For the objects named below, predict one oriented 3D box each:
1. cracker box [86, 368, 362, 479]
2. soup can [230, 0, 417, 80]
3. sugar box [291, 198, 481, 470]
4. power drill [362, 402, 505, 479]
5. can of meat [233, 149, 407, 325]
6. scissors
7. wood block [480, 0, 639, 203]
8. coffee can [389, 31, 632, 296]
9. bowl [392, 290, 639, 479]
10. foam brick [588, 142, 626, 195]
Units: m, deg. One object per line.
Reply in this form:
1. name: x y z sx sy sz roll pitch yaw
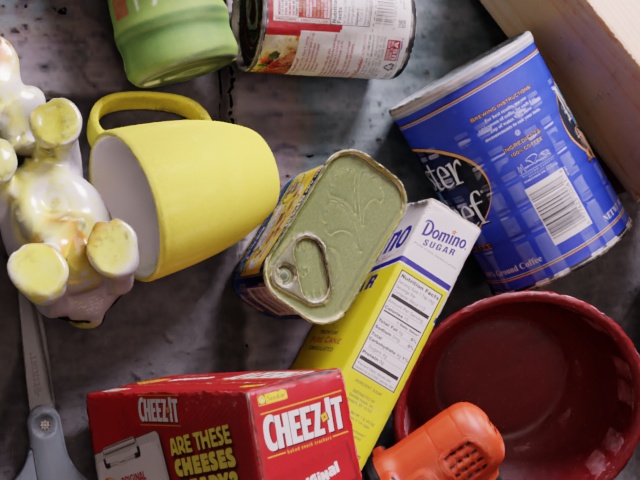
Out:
1. cracker box: -0.043 0.180 0.576 0.071 0.164 0.214 -9 89 -41
2. soup can: 0.001 -0.137 0.673 0.102 0.069 0.068 0 85 -21
3. sugar box: 0.025 0.062 0.652 0.048 0.093 0.176 30 76 -16
4. power drill: 0.069 0.215 0.658 0.184 0.057 0.187 -36 106 7
5. can of meat: -0.004 0.001 0.651 0.057 0.084 0.102 35 75 -14
6. scissors: -0.175 0.121 0.615 0.096 0.016 0.202 -23 93 -21
7. wood block: 0.192 -0.142 0.695 0.090 0.090 0.206 -28 74 -20
8. coffee can: 0.123 -0.049 0.691 0.102 0.103 0.140 -33 97 -19
9. bowl: 0.123 0.100 0.686 0.162 0.055 0.162 -1 107 -4
10. foam brick: 0.210 -0.062 0.751 0.078 0.053 0.051 -20 92 -19
